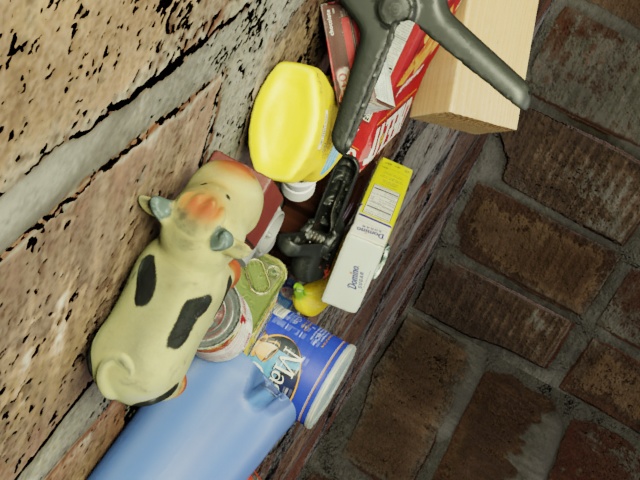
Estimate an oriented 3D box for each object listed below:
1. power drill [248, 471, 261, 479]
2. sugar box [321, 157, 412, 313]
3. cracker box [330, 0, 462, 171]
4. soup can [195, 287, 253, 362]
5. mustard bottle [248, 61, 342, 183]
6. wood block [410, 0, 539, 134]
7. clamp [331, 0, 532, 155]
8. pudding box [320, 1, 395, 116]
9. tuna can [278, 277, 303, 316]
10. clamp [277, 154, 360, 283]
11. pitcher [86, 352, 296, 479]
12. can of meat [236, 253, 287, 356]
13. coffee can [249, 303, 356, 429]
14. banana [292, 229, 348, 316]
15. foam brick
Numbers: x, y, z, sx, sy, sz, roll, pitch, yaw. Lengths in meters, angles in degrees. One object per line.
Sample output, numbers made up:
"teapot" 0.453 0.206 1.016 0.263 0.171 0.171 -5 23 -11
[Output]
"power drill" -0.159 0.331 1.263 0.187 0.057 0.184 -36 163 -1
"sugar box" 0.053 -0.008 1.141 0.176 0.048 0.093 -69 180 -56
"cracker box" 0.073 -0.187 1.079 0.164 0.072 0.214 -46 163 -58
"soup can" -0.097 0.070 0.948 0.068 0.068 0.102 -59 171 -10
"mustard bottle" -0.009 -0.099 0.936 0.191 0.058 0.096 -14 116 -77
"wood block" 0.172 -0.227 1.166 0.090 0.090 0.206 6 -94 66
"clamp" 0.074 -0.178 0.834 0.036 0.165 0.210 -37 120 -69
"pudding box" 0.034 -0.157 0.934 0.113 0.039 0.090 -12 93 -76
"tuna can" -0.048 0.091 1.371 0.086 0.034 0.086 -58 170 -17
"clamp" -0.007 0.001 1.062 0.120 0.039 0.171 -45 159 -28
"pitcher" -0.145 0.220 1.004 0.242 0.145 0.149 -51 154 -30
"can of meat" -0.080 0.071 1.070 0.102 0.057 0.084 -60 173 -32
"coffee can" -0.046 0.127 1.163 0.102 0.140 0.103 -58 170 -17
"banana" 0.016 0.034 1.219 0.197 0.037 0.070 -48 169 -50
"foam brick" -0.068 -0.031 0.854 0.051 0.053 0.078 -60 171 -6
